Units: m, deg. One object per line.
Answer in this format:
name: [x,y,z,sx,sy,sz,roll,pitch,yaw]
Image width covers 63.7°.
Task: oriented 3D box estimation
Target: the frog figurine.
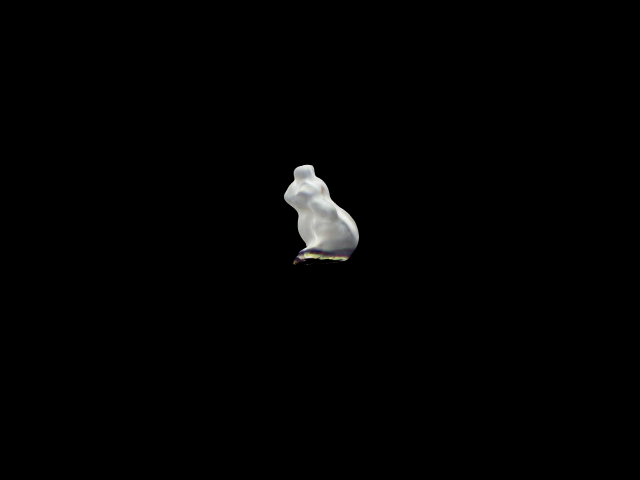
frog figurine: [0.003,-0.043,0.850,0.122,0.161,0.136,-1,-10,7]
